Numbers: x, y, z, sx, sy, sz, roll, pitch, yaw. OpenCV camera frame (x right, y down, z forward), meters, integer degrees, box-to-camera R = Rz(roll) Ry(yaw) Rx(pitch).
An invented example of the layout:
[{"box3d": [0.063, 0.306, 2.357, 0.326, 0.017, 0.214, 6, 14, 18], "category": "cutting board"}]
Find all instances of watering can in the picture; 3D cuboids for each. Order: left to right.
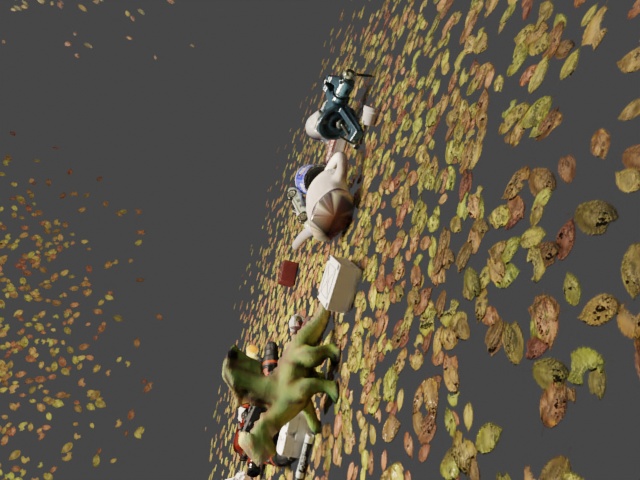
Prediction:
[{"box3d": [0.004, -0.070, 1.401, 0.229, 0.104, 0.341, -103, 33, -60], "category": "watering can"}]

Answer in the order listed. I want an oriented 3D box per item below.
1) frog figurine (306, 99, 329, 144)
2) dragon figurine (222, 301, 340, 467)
[{"box3d": [0.017, -0.409, 1.706, 0.139, 0.123, 0.157, -58, -21, -68], "category": "frog figurine"}, {"box3d": [-0.088, 0.278, 1.124, 0.119, 0.242, 0.420, 114, 162, -49], "category": "dragon figurine"}]
